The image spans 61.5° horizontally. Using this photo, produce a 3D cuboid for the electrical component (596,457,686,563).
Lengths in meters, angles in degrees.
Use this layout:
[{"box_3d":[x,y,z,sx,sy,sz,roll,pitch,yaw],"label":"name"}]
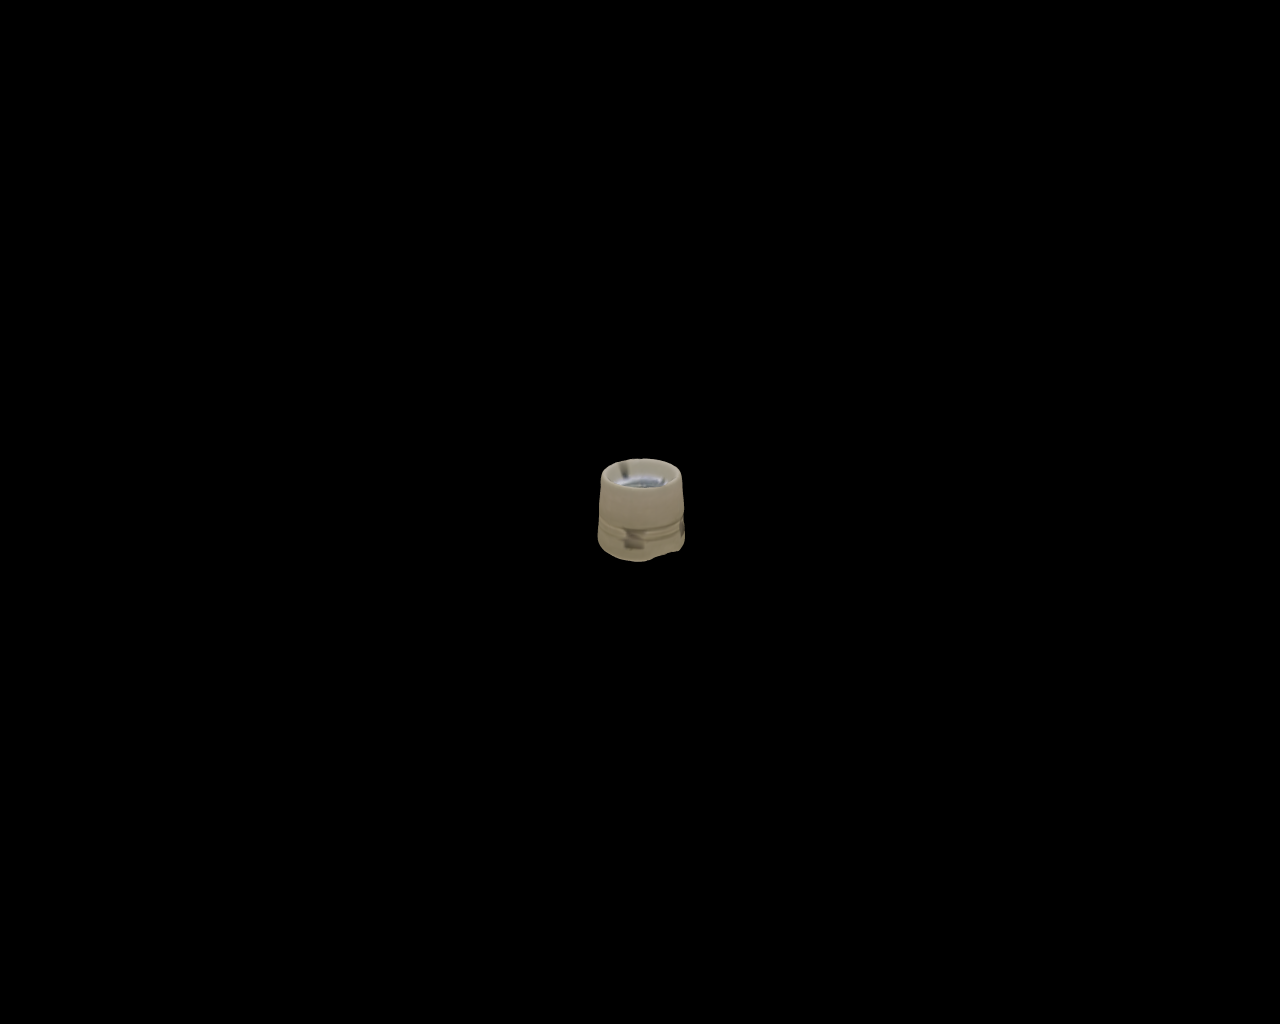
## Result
[{"box_3d":[0.001,-0.003,0.650,0.055,0.047,0.055,0,25,0],"label":"electrical component"}]
